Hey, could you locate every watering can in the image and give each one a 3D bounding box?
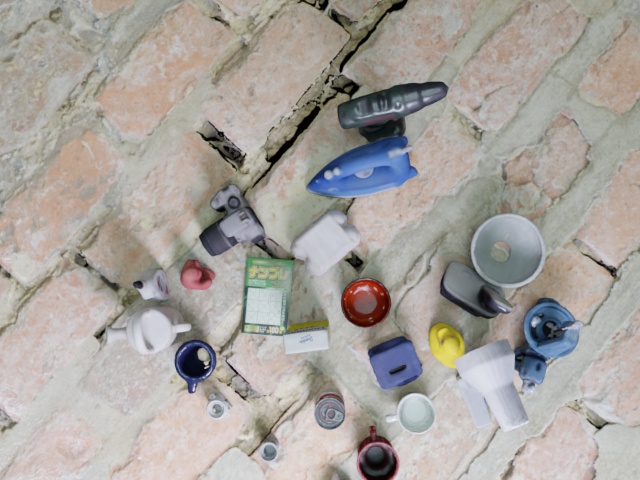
[{"bbox_3d":[-0.373,0.199,1.238,0.173,0.194,0.101,-28,86,0],"label":"watering can"}]

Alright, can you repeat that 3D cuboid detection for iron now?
[{"bbox_3d":[0.089,-0.160,1.278,0.258,0.141,0.119,-17,86,0],"label":"iron"}]

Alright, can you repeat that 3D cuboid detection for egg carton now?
[{"bbox_3d":[0.012,0.005,1.305,0.150,0.069,0.107,-41,86,-1],"label":"egg carton"}]

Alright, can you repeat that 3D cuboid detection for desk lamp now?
[{"bbox_3d":[0.361,0.306,1.204,0.118,0.213,0.203,-22,86,0],"label":"desk lamp"}]

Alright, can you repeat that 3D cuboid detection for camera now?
[{"bbox_3d":[-0.213,-0.037,1.297,0.137,0.101,0.143,-33,86,-1],"label":"camera"}]

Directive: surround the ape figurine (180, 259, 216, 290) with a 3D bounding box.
[{"bbox_3d":[-0.285,0.080,1.296,0.076,0.092,0.078,-21,86,0],"label":"ape figurine"}]

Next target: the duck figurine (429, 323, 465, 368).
[{"bbox_3d":[0.288,0.237,1.274,0.077,0.086,0.104,-25,86,0],"label":"duck figurine"}]

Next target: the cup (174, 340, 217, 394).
[{"bbox_3d":[-0.270,0.279,1.280,0.091,0.095,0.118,5,86,2],"label":"cup"}]

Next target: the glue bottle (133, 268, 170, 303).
[{"bbox_3d":[-0.375,0.100,1.256,0.037,0.173,0.078,-18,86,0],"label":"glue bottle"}]

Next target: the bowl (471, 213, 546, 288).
[{"bbox_3d":[0.415,0.025,1.291,0.167,0.075,0.167,0,86,1],"label":"bowl"}]

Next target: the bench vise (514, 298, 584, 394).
[{"bbox_3d":[0.491,0.227,1.203,0.121,0.220,0.207,3,86,2],"label":"bench vise"}]

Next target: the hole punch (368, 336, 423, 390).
[{"bbox_3d":[0.170,0.276,1.272,0.108,0.091,0.101,-24,86,0],"label":"hole punch"}]

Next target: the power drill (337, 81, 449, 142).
[{"bbox_3d":[0.151,-0.281,1.251,0.229,0.208,0.076,-13,86,1],"label":"power drill"}]

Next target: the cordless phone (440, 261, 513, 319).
[{"bbox_3d":[0.339,0.109,1.232,0.147,0.185,0.094,28,87,3],"label":"cordless phone"}]
